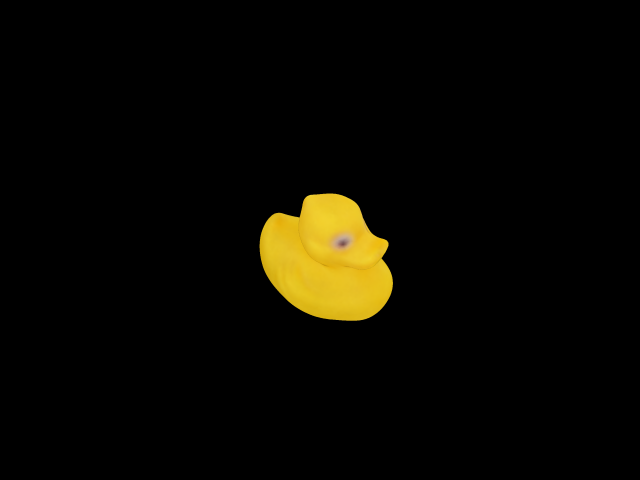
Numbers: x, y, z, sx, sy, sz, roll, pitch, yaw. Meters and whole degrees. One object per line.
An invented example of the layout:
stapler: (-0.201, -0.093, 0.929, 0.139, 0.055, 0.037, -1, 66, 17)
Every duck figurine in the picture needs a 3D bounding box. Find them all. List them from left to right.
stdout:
duck figurine: (0.004, 0.001, 0.400, 0.104, 0.086, 0.078, 27, 57, 20)
